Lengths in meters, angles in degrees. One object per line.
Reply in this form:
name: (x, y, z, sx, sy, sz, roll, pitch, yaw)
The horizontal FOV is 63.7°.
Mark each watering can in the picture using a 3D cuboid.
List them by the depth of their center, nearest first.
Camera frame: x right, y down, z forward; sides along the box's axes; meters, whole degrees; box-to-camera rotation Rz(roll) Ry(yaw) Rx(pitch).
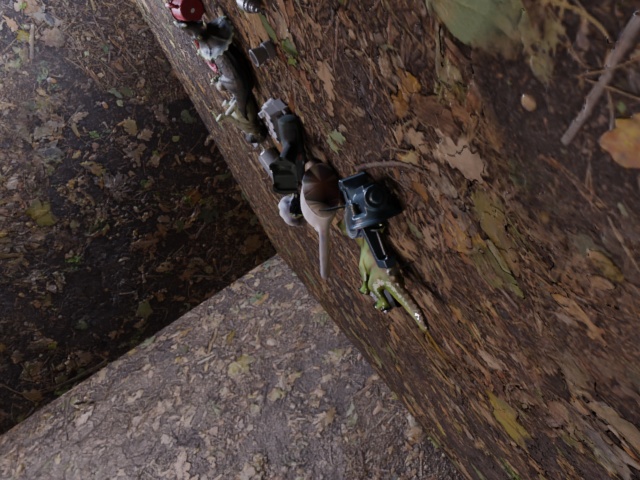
watering can: (0.004, -0.073, 1.454, 0.221, 0.104, 0.352, 107, 155, -75)

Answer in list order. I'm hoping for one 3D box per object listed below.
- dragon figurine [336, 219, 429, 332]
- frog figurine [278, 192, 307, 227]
dragon figurine: (0.151, 0.043, 1.319, 0.416, 0.123, 0.238, 40, 152, 58)
frog figurine: (-0.106, -0.107, 2.040, 0.137, 0.124, 0.157, 38, 159, -5)
